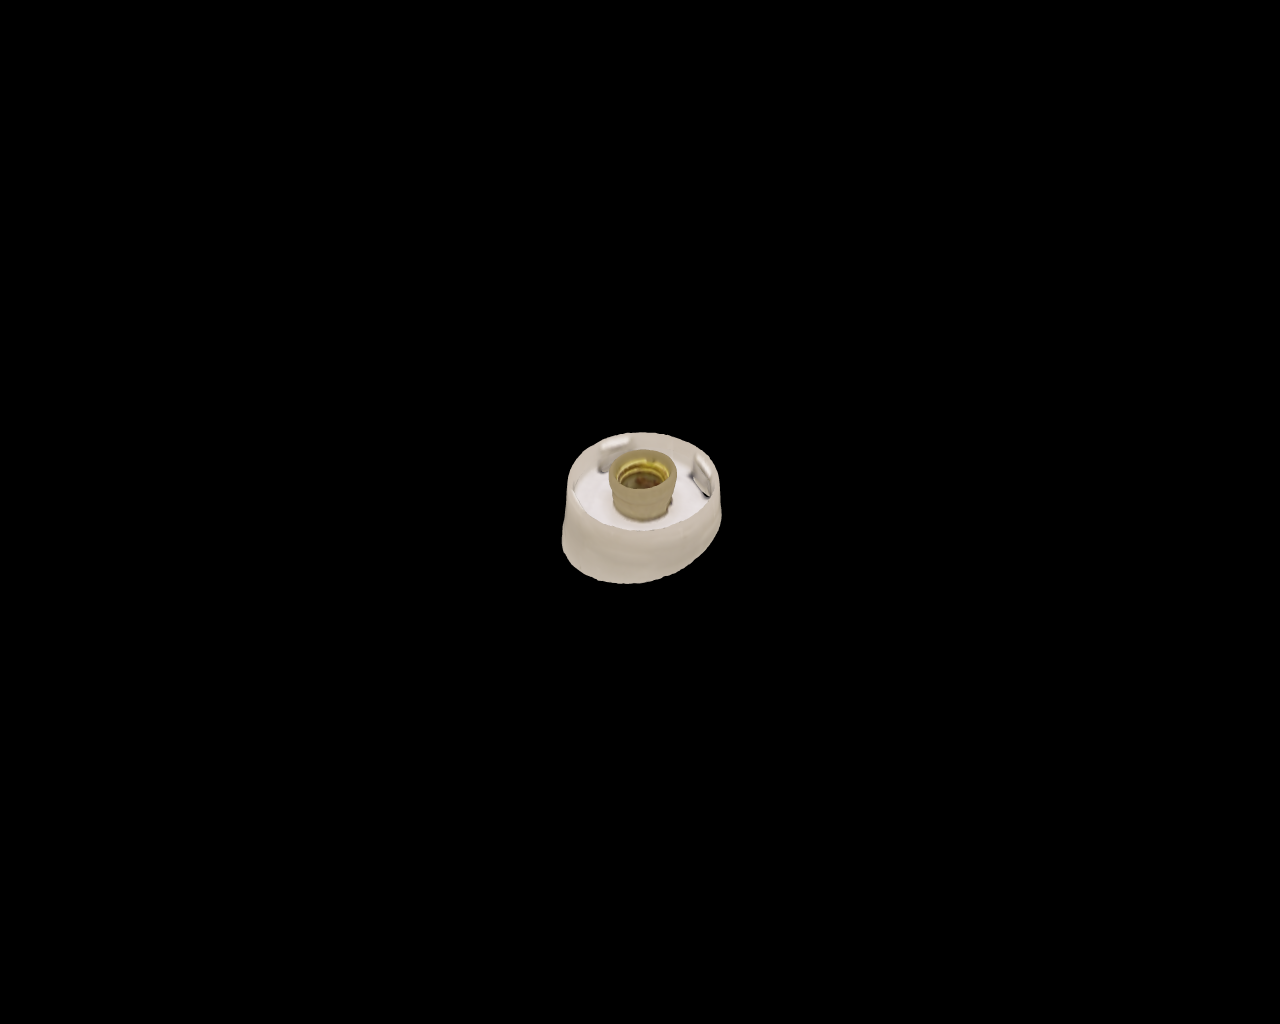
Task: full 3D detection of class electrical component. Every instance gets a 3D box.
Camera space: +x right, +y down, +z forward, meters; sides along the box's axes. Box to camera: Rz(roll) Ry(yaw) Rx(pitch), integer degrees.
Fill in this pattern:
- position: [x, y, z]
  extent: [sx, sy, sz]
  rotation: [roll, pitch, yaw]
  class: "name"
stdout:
- position: [0.001, -0.003, 0.650]
  extent: [0.099, 0.064, 0.099]
  rotation: [0, 43, 0]
  class: "electrical component"
